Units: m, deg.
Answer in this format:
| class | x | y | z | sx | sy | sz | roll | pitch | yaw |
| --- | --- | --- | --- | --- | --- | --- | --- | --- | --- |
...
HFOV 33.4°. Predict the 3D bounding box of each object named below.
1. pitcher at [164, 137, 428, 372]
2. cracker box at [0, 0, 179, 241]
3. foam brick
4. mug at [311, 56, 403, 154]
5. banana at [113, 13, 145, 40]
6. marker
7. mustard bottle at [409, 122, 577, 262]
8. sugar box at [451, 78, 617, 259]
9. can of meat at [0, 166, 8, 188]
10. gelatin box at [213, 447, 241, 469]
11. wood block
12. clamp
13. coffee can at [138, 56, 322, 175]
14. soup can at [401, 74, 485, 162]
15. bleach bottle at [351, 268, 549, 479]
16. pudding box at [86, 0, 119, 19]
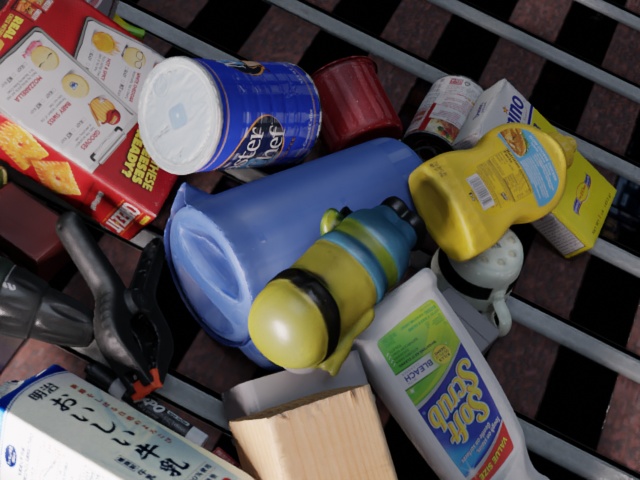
| class | x | y | z | sx | sy | sz | roll | pitch | yaw |
| --- | --- | --- | --- | --- | --- | --- | --- | --- | --- |
| pitcher | -0.006 | 0.001 | 0.981 | 0.242 | 0.149 | 0.145 | -25 | 41 | -32 |
| cracker box | -0.223 | -0.125 | 0.997 | 0.213 | 0.072 | 0.164 | 35 | 52 | -17 |
| foam brick | -0.263 | -0.003 | 0.950 | 0.078 | 0.053 | 0.051 | 33 | 54 | 9 |
| mug | 0.040 | -0.128 | 1.107 | 0.117 | 0.093 | 0.081 | 8 | 51 | -55 |
| banana | -0.258 | -0.283 | 1.157 | 0.069 | 0.037 | 0.198 | -6 | 58 | -41 |
| marker | -0.149 | 0.140 | 0.903 | 0.121 | 0.020 | 0.020 | 33 | 54 | 8 |
| mustard bottle | 0.177 | -0.058 | 1.005 | 0.191 | 0.058 | 0.096 | -27 | 84 | -32 |
| sugar box | 0.223 | -0.073 | 1.100 | 0.176 | 0.048 | 0.093 | 43 | 53 | -15 |
| can of meat | -0.349 | -0.058 | 0.962 | 0.101 | 0.057 | 0.084 | -33 | 68 | -32 |
| gelatin box | -0.073 | 0.223 | 0.860 | 0.089 | 0.030 | 0.073 | 37 | 56 | 11 |
| wood block | 0.012 | 0.221 | 0.801 | 0.090 | 0.090 | 0.206 | -14 | 85 | -24 |
| clamp | -0.161 | 0.056 | 0.929 | 0.120 | 0.039 | 0.171 | 3 | 60 | -51 |
| coffee can | -0.081 | -0.114 | 0.979 | 0.140 | 0.103 | 0.103 | -8 | 56 | -50 |
| soup can | 0.132 | -0.120 | 1.130 | 0.068 | 0.069 | 0.102 | 27 | 53 | 4 |
| bleach bottle | 0.126 | 0.153 | 0.922 | 0.102 | 0.068 | 0.251 | -35 | 84 | -12 |
| pudding box | -0.263 | -0.215 | 1.082 | 0.090 | 0.039 | 0.113 | 16 | 78 | -4 |
